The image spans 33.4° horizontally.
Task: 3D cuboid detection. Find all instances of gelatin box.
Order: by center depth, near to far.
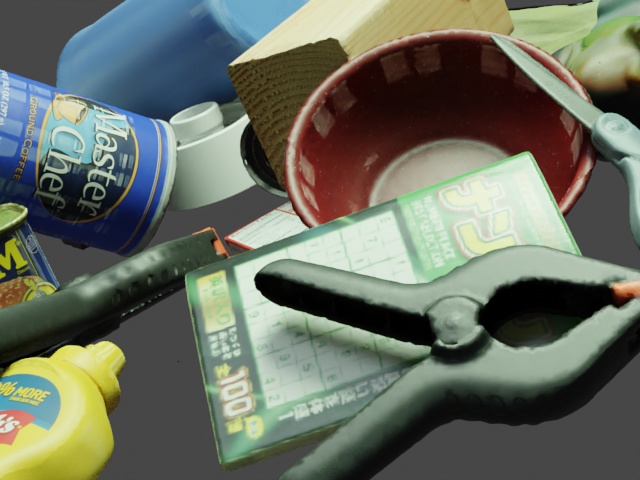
[{"bbox_3d":[-0.004,0.001,0.632,0.073,0.030,0.089,-32,23,-21],"label":"gelatin box"}]

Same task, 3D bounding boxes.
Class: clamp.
[{"bbox_3d":[0.049,0.037,0.440,0.171,0.039,0.120,-18,56,0],"label":"clamp"},{"bbox_3d":[-0.143,0.046,0.611,0.209,0.036,0.165,-27,-3,-43],"label":"clamp"}]

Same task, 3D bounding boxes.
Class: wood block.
[{"bbox_3d":[0.042,-0.126,0.705,0.090,0.091,0.205,-8,28,38],"label":"wood block"}]

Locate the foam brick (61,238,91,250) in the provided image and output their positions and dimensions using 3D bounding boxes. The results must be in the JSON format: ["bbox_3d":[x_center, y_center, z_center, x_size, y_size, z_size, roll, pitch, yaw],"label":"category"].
[{"bbox_3d":[-0.187,-0.038,0.832,0.051,0.078,0.053,-33,22,-25],"label":"foam brick"}]

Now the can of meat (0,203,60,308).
[{"bbox_3d":[-0.213,0.038,0.663,0.102,0.084,0.058,-33,24,-27],"label":"can of meat"}]

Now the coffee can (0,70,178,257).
[{"bbox_3d":[-0.184,-0.053,0.739,0.140,0.103,0.103,16,2,-30],"label":"coffee can"}]

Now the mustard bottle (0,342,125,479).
[{"bbox_3d":[-0.149,0.105,0.477,0.096,0.058,0.191,-7,25,34],"label":"mustard bottle"}]

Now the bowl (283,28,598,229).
[{"bbox_3d":[0.065,-0.036,0.566,0.162,0.055,0.162,-8,54,11],"label":"bowl"}]

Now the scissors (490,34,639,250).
[{"bbox_3d":[0.160,-0.048,0.505,0.096,0.016,0.202,-11,46,-9],"label":"scissors"}]

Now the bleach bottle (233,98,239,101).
[{"bbox_3d":[0.030,-0.201,1.040,0.250,0.068,0.103,-25,21,-16],"label":"bleach bottle"}]

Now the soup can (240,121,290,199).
[{"bbox_3d":[-0.008,-0.082,0.781,0.069,0.068,0.102,-11,23,26],"label":"soup can"}]

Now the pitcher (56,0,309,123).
[{"bbox_3d":[-0.111,-0.172,0.918,0.144,0.149,0.243,3,-14,-39],"label":"pitcher"}]
